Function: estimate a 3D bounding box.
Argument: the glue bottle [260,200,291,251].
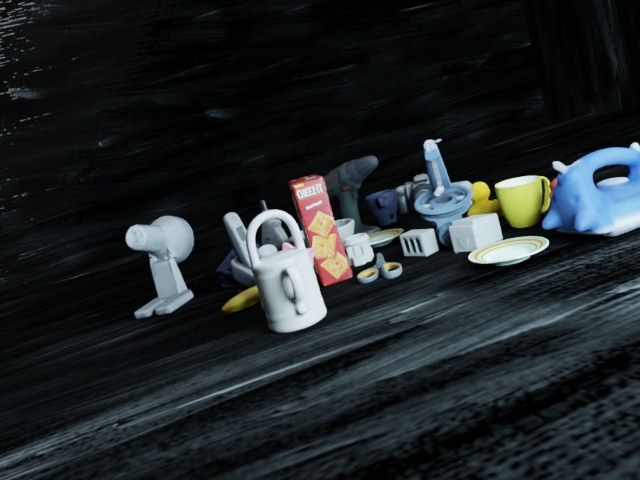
[{"bbox_3d":[-0.126,-0.023,1.515,0.078,0.173,0.037,-12,11,26],"label":"glue bottle"}]

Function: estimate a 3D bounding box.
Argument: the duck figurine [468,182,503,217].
[{"bbox_3d":[0.378,-0.092,1.327,0.078,0.086,0.104,-20,10,-18],"label":"duck figurine"}]

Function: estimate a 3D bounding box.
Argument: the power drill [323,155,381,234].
[{"bbox_3d":[0.090,-0.109,1.540,0.228,0.208,0.076,-7,14,45],"label":"power drill"}]

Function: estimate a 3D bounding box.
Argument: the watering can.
[{"bbox_3d":[-0.067,0.046,0.951,0.101,0.194,0.172,-24,12,-38],"label":"watering can"}]

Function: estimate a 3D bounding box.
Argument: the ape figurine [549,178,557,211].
[{"bbox_3d":[0.455,-0.074,1.071,0.078,0.092,0.076,-21,11,-26],"label":"ape figurine"}]

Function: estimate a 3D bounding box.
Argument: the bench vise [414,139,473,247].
[{"bbox_3d":[0.245,-0.105,1.217,0.121,0.220,0.207,-17,10,-4],"label":"bench vise"}]

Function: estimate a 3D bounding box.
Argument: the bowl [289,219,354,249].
[{"bbox_3d":[0.013,0.005,1.419,0.167,0.075,0.167,-16,9,3],"label":"bowl"}]

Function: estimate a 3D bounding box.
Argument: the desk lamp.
[{"bbox_3d":[-0.381,0.054,1.379,0.117,0.214,0.203,-14,10,16],"label":"desk lamp"}]

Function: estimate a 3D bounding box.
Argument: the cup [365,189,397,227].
[{"bbox_3d":[0.180,-0.085,1.596,0.091,0.095,0.118,-15,10,9],"label":"cup"}]

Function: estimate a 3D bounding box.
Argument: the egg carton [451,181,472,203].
[{"bbox_3d":[0.346,-0.111,1.542,0.151,0.069,0.107,-24,12,-39],"label":"egg carton"}]

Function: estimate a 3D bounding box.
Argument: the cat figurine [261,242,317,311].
[{"bbox_3d":[-0.061,0.061,1.085,0.127,0.118,0.067,-15,10,6],"label":"cat figurine"}]

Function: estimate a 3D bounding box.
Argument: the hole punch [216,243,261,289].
[{"bbox_3d":[-0.194,0.061,1.397,0.108,0.091,0.101,-8,13,42],"label":"hole punch"}]

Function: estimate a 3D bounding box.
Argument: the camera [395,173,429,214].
[{"bbox_3d":[0.289,-0.136,1.690,0.143,0.101,0.137,-14,10,13],"label":"camera"}]

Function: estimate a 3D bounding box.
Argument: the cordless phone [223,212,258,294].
[{"bbox_3d":[-0.153,0.018,1.286,0.094,0.185,0.148,-14,10,16],"label":"cordless phone"}]

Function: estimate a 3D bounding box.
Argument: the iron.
[{"bbox_3d":[0.499,-0.095,0.967,0.259,0.141,0.118,-19,10,-16],"label":"iron"}]
